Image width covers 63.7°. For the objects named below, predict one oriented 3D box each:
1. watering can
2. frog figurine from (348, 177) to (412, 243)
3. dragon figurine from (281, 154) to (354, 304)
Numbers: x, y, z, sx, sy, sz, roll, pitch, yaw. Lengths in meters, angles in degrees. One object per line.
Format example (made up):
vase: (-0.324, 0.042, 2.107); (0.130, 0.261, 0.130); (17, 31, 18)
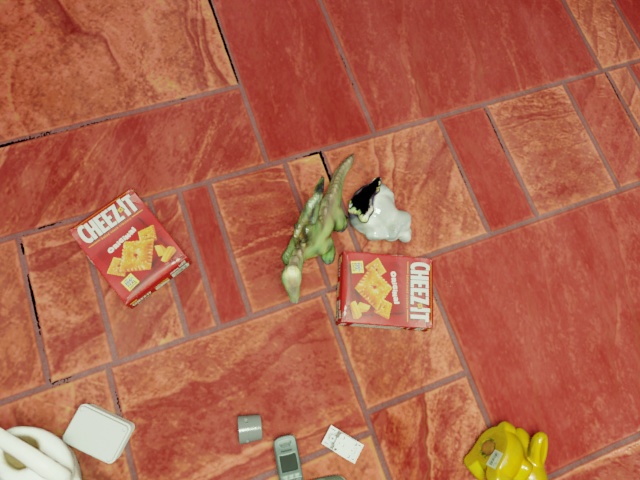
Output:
watering can: (-0.476, 0.428, 0.930); (0.348, 0.219, 0.106); (31, 55, 2)
frog figurine: (0.149, -0.059, 1.229); (0.157, 0.121, 0.140); (34, 51, -36)
dragon figurine: (0.003, -0.057, 1.128); (0.122, 0.239, 0.416); (19, 74, 3)
